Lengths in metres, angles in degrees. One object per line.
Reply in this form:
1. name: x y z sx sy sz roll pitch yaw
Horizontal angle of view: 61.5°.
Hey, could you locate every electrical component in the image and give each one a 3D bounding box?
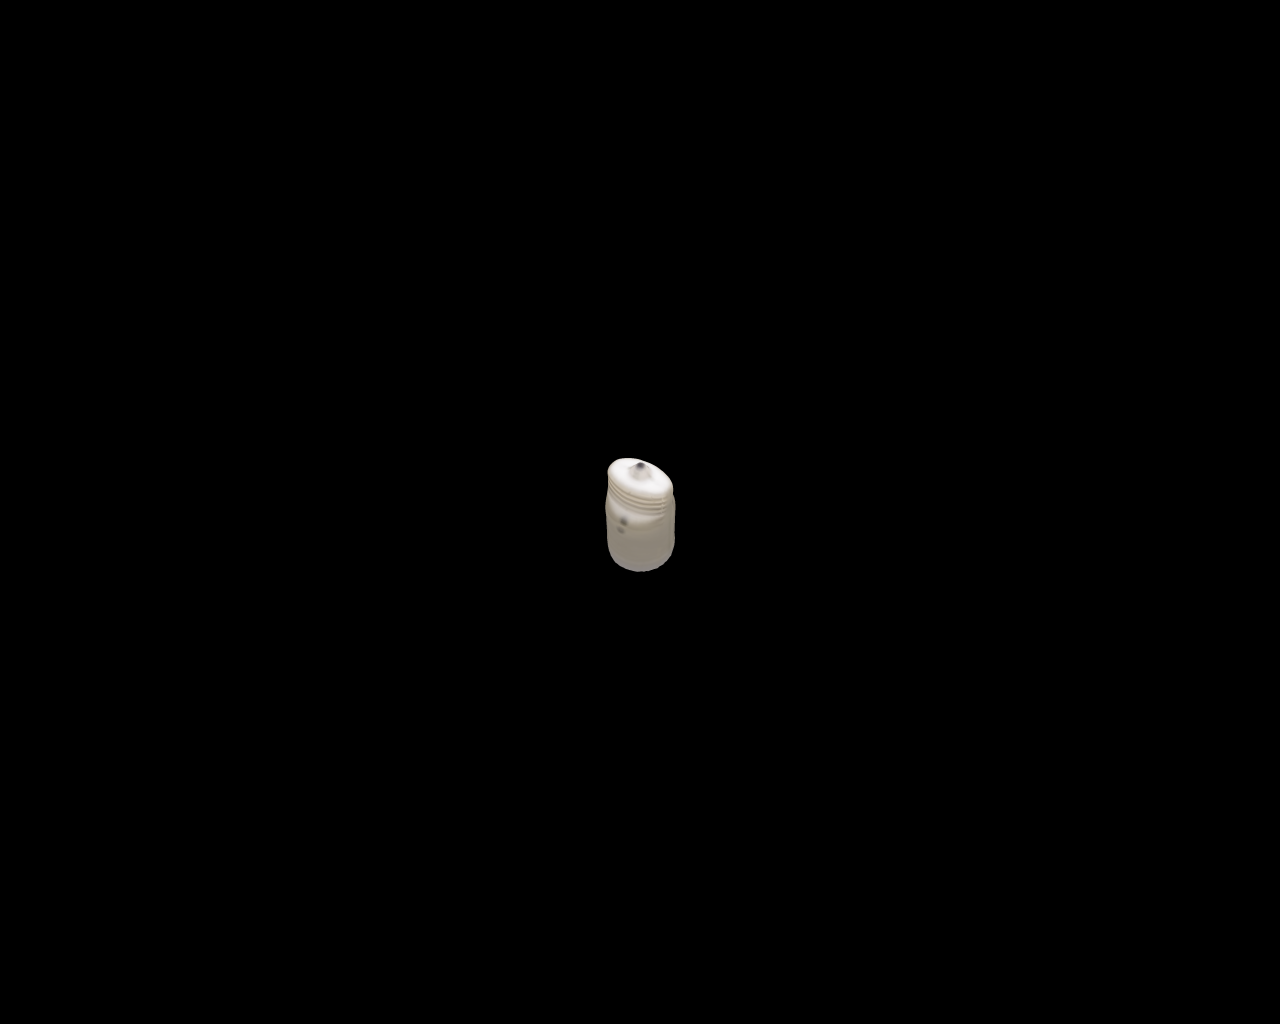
1. electrical component: 0.001 -0.003 0.650 0.043 0.043 0.080 0 -40 0
